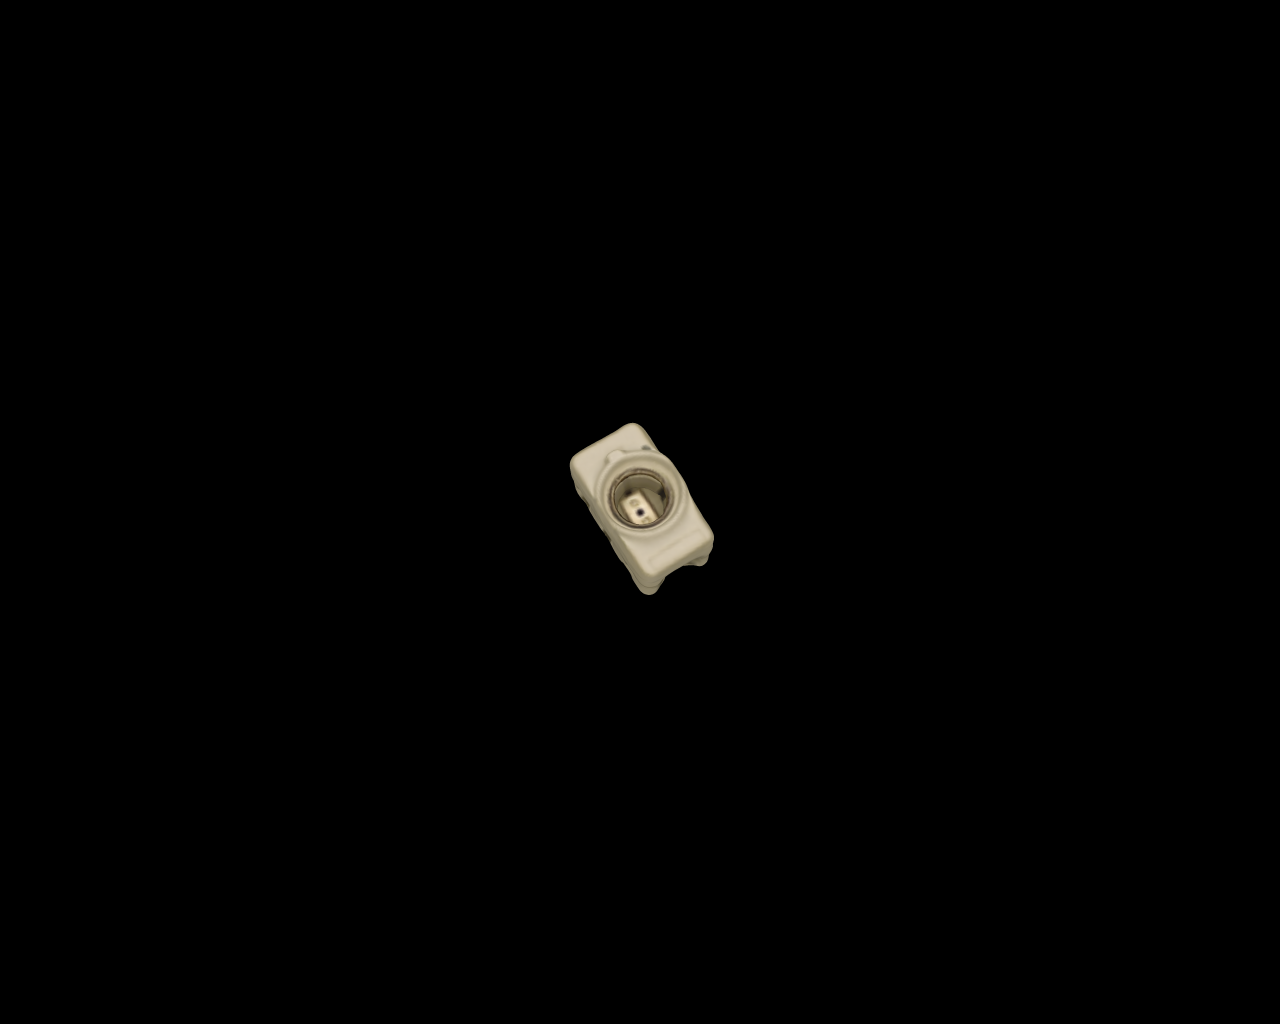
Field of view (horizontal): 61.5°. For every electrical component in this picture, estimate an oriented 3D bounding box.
[{"bbox_3d":[0.001,-0.003,0.650,0.050,0.089,0.055,-30,-15,-9],"label":"electrical component"}]
